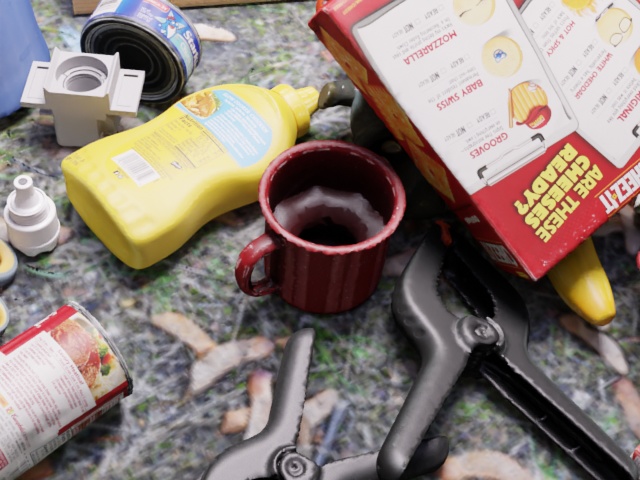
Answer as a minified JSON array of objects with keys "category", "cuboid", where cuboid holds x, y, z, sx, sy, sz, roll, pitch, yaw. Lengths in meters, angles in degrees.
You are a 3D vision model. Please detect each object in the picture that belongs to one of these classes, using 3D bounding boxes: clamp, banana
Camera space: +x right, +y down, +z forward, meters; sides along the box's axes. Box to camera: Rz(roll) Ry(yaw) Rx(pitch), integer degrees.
[{"category":"clamp","cuboid":[0.087,0.071,0.661,0.164,0.036,0.210,2,46,-25]},{"category":"banana","cuboid":[0.183,-0.024,0.747,0.070,0.037,0.197,-3,48,31]},{"category":"clamp","cuboid":[-0.020,0.128,0.623,0.171,0.039,0.120,-32,61,-30]}]

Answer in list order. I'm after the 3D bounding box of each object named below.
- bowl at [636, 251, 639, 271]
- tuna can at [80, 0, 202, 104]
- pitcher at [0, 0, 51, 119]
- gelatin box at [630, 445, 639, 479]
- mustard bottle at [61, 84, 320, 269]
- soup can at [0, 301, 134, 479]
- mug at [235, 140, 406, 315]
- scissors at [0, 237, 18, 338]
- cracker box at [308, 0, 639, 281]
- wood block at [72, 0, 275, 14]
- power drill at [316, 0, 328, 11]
[{"category":"bowl","cuboid":[0.271,0.056,0.669,0.162,0.055,0.162,10,23,-4]},{"category":"tuna can","cuboid":[-0.133,-0.142,0.789,0.086,0.086,0.033,17,54,8]},{"category":"pitcher","cuboid":[-0.275,-0.192,0.716,0.144,0.243,0.149,-32,56,-21]},{"category":"gelatin box","cuboid":[0.242,0.135,0.645,0.089,0.030,0.073,-31,61,-25]},{"category":"mustard bottle","cuboid":[-0.076,-0.060,0.749,0.191,0.058,0.096,-32,57,-25]},{"category":"soup can","cuboid":[-0.169,0.091,0.620,0.102,0.068,0.069,-35,63,-27]},{"category":"mug","cuboid":[-0.005,0.001,0.694,0.117,0.081,0.093,-31,61,-25]},{"category":"scissors","cuboid":[-0.272,-0.011,0.666,0.201,0.016,0.096,39,32,-8]},{"category":"cracker box","cuboid":[0.122,-0.108,0.679,0.164,0.072,0.213,-40,99,-5]},{"category":"wood block","cuboid":[-0.104,-0.253,0.874,0.206,0.091,0.090,-6,54,-10]},{"category":"power drill","cuboid":[0.104,-0.225,0.893,0.188,0.057,0.184,14,56,9]}]
